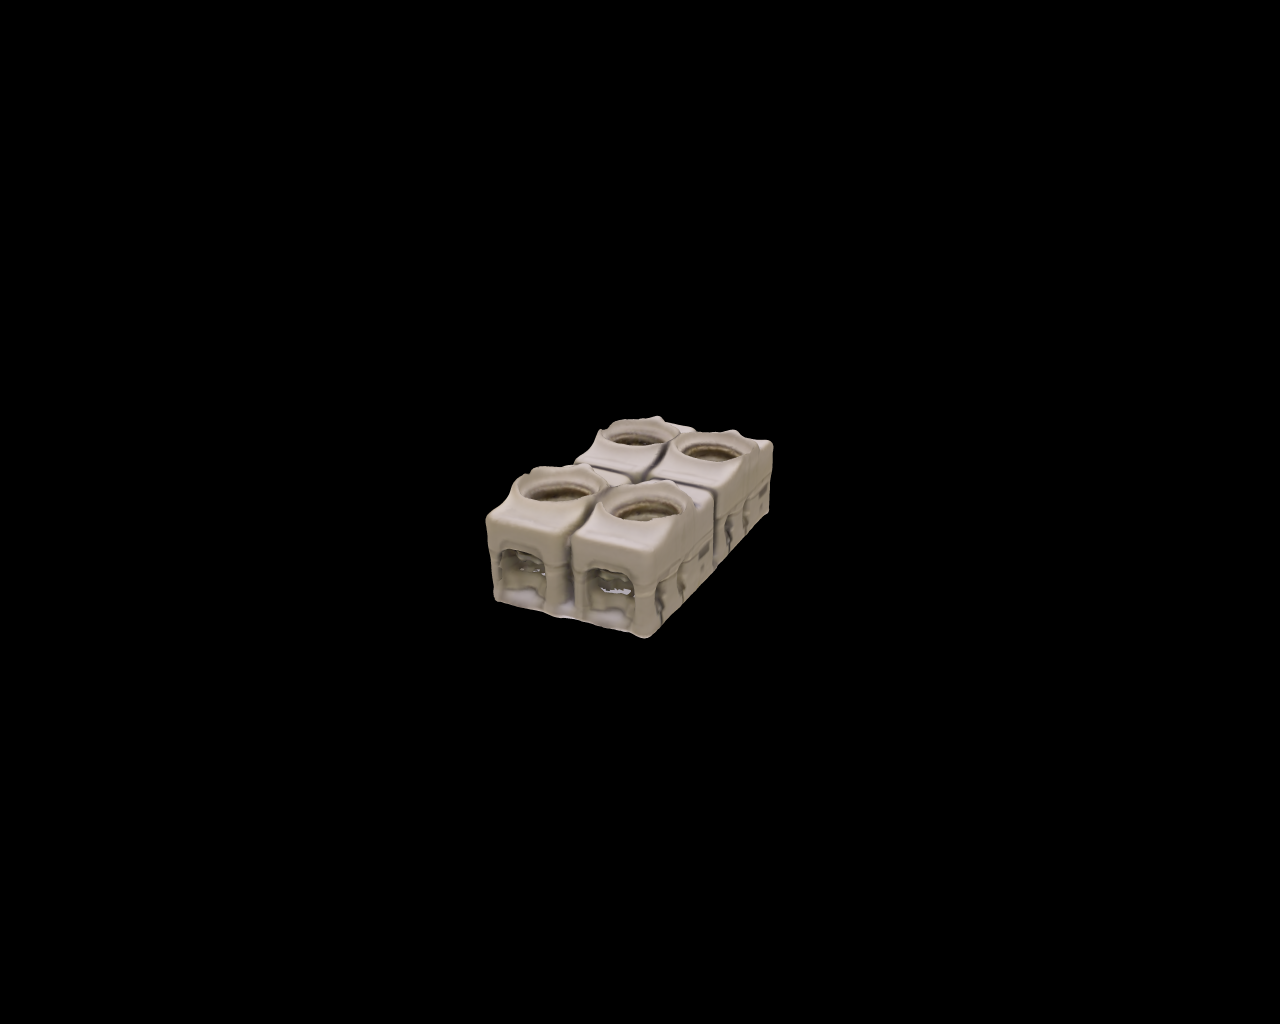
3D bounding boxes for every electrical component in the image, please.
[{"bbox_3d":[0.001,-0.003,0.650,0.105,0.060,0.186,12,27,25],"label":"electrical component"}]
